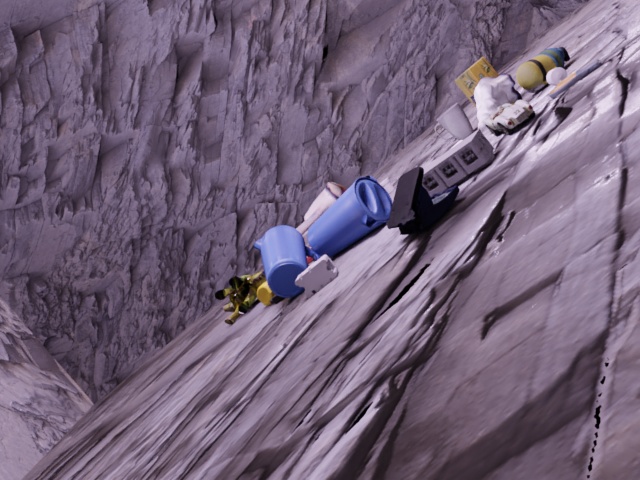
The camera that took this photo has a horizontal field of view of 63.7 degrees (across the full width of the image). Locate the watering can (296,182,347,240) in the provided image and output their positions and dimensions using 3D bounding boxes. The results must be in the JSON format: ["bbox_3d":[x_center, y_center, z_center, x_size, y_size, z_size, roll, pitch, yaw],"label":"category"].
[{"bbox_3d":[0.005,-0.086,1.717,0.104,0.222,0.349,38,14,9],"label":"watering can"}]

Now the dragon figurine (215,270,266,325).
[{"bbox_3d":[-0.225,0.160,1.806,0.405,0.122,0.245,-38,-4,27],"label":"dragon figurine"}]

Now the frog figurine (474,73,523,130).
[{"bbox_3d":[0.455,-0.357,1.383,0.124,0.161,0.135,31,-12,29],"label":"frog figurine"}]
